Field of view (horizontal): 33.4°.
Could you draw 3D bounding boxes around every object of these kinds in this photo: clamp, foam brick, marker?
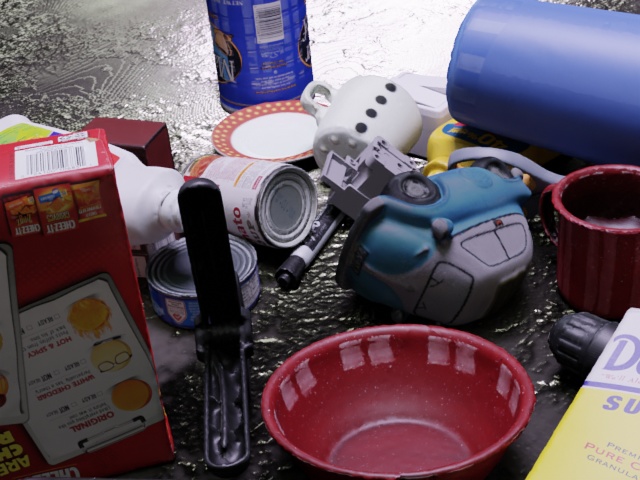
[{"bbox_3d":[-0.061,0.050,0.667,0.036,0.164,0.210,-6,-2,-2],"label":"clamp"},{"bbox_3d":[-0.182,-0.078,0.987,0.078,0.053,0.051,6,35,18],"label":"foam brick"},{"bbox_3d":[-0.006,0.001,0.866,0.020,0.020,0.121,9,35,21],"label":"marker"}]

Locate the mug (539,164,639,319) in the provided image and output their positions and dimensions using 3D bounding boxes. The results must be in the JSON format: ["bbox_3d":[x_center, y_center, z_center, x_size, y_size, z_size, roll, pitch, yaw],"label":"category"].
[{"bbox_3d":[0.206,-0.002,0.778,0.093,0.081,0.117,-28,39,-30],"label":"mug"}]

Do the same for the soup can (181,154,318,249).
[{"bbox_3d":[-0.059,-0.032,0.864,0.102,0.068,0.068,11,35,44],"label":"soup can"}]

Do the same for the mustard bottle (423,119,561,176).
[{"bbox_3d":[0.150,-0.080,0.932,0.096,0.058,0.191,26,45,33],"label":"mustard bottle"}]

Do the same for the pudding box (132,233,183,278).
[{"bbox_3d":[-0.161,-0.014,0.897,0.090,0.039,0.113,1,31,16],"label":"pudding box"}]

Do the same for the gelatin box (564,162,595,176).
[{"bbox_3d":[0.249,-0.037,0.873,0.073,0.030,0.089,-27,38,-29],"label":"gelatin box"}]

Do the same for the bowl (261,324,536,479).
[{"bbox_3d":[0.047,0.113,0.640,0.162,0.055,0.162,-4,26,2],"label":"bowl"}]

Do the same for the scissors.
[{"bbox_3d":[0.197,-0.029,0.838,0.202,0.096,0.016,14,59,6],"label":"scissors"}]

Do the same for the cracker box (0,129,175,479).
[{"bbox_3d":[-0.187,0.051,0.638,0.164,0.214,0.072,-12,31,-9],"label":"cracker box"}]

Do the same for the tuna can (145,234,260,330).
[{"bbox_3d":[-0.089,0.031,0.819,0.086,0.034,0.086,-4,33,3],"label":"tuna can"}]

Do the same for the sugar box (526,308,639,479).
[{"bbox_3d":[0.173,0.123,0.577,0.093,0.048,0.176,19,61,34],"label":"sugar box"}]

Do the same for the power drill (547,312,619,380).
[{"bbox_3d":[0.268,0.062,0.694,0.185,0.057,0.187,28,48,35],"label":"power drill"}]

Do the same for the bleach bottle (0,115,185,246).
[{"bbox_3d":[-0.187,-0.044,0.850,0.251,0.068,0.102,11,41,36],"label":"bleach bottle"}]

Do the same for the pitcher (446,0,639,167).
[{"bbox_3d":[0.233,-0.125,0.848,0.243,0.145,0.149,17,1,20],"label":"pitcher"}]

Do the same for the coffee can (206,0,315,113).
[{"bbox_3d":[-0.061,-0.210,1.091,0.103,0.140,0.103,-4,33,3],"label":"coffee can"}]
